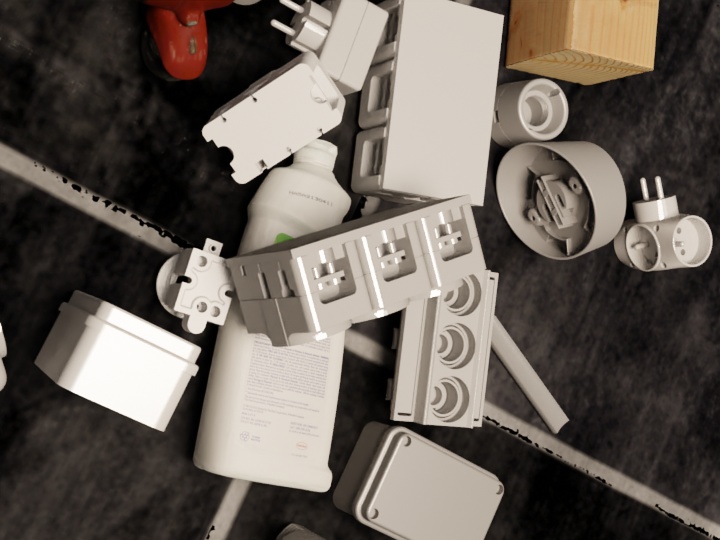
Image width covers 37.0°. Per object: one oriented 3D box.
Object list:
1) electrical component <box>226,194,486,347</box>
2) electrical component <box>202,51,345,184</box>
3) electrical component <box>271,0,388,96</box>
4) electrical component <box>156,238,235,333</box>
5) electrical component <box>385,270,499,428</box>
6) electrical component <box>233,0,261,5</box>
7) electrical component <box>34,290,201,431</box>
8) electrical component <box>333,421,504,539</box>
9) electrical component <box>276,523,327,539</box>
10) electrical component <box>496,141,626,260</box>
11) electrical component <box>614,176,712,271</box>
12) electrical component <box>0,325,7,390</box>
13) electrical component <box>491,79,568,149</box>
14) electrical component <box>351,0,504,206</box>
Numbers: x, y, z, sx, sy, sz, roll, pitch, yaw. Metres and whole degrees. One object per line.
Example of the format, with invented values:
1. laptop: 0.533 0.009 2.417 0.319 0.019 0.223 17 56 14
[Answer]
1. electrical component: 0.000 0.000 0.734 0.150 0.089 0.061 -19 97 -33
2. electrical component: -0.060 -0.111 0.770 0.089 0.055 0.050 -31 108 14
3. electrical component: -0.030 -0.176 0.804 0.077 0.047 0.065 24 80 -25
4. electrical component: -0.116 0.011 0.759 0.048 0.055 0.066 20 82 -25
5. electrical component: 0.060 0.057 0.843 0.079 0.063 0.121 8 87 -26
6. electrical component: -0.058 -0.230 0.773 0.079 0.077 0.043 -42 107 -19
7. electrical component: -0.160 0.057 0.707 0.078 0.113 0.057 29 81 -24
8. electrical component: 0.047 0.175 0.841 0.113 0.057 0.078 31 78 -23
9. electrical component: -0.040 0.213 0.785 0.043 0.081 0.043 -1 92 -27
10. electrical component: 0.165 -0.058 0.876 0.064 0.099 0.099 -13 96 -32
11. electrical component: 0.258 -0.042 0.931 0.044 0.077 0.079 -15 97 -25
12. electrical component: -0.265 0.038 0.687 0.059 0.054 0.095 -20 99 -25
13. electrical component: 0.138 -0.130 0.888 0.055 0.047 0.055 0 91 -26
14. electrical component: 0.050 -0.128 0.836 0.089 0.062 0.150 8 87 -26
